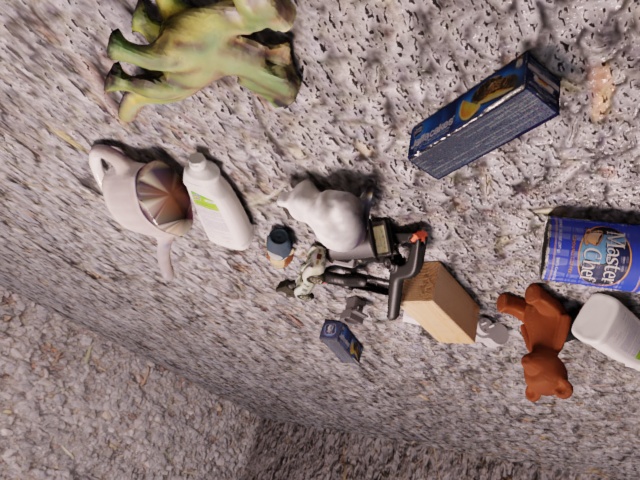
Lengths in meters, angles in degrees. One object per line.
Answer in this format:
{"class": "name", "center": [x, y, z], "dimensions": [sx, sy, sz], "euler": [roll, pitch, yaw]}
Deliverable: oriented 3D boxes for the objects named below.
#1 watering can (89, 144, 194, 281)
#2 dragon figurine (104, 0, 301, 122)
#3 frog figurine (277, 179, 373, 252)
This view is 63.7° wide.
{"class": "watering can", "center": [-0.339, -0.046, 1.049], "dimensions": [0.224, 0.106, 0.341], "euler": [2, 129, 41]}
{"class": "dragon figurine", "center": [-0.147, -0.222, 0.692], "dimensions": [0.242, 0.124, 0.405], "euler": [17, 162, -17]}
{"class": "frog figurine", "center": [0.003, -0.045, 0.892], "dimensions": [0.159, 0.124, 0.136], "euler": [6, 171, -3]}
